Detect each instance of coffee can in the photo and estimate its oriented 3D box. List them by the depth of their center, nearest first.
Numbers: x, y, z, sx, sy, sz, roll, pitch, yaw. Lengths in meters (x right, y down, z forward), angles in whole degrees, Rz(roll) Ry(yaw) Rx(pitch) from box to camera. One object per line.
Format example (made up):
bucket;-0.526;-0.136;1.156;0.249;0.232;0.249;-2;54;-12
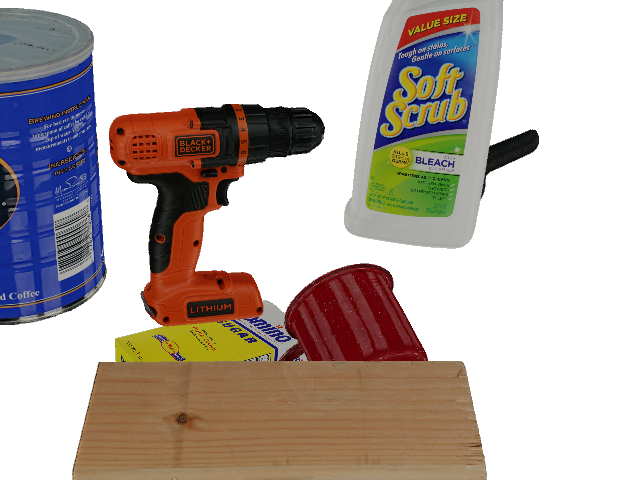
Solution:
coffee can;-0.169;-0.041;0.567;0.103;0.140;0.103;2;28;-1

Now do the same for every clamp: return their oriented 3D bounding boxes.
clamp;0.132;-0.082;1.091;0.120;0.039;0.171;29;55;28

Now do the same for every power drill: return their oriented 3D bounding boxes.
power drill;-0.087;-0.025;0.921;0.184;0.188;0.057;-5;19;-16

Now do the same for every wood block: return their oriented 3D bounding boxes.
wood block;-0.021;0.126;0.587;0.206;0.090;0.091;0;34;-1

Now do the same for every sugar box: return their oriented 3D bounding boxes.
sugar box;-0.107;0.113;1.071;0.175;0.048;0.093;-16;33;-28

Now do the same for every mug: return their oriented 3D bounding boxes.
mug;0.019;0.084;0.811;0.117;0.081;0.093;-32;-35;7

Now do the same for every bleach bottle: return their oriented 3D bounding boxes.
bleach bottle;0.075;-0.122;0.755;0.102;0.251;0.068;8;26;11
